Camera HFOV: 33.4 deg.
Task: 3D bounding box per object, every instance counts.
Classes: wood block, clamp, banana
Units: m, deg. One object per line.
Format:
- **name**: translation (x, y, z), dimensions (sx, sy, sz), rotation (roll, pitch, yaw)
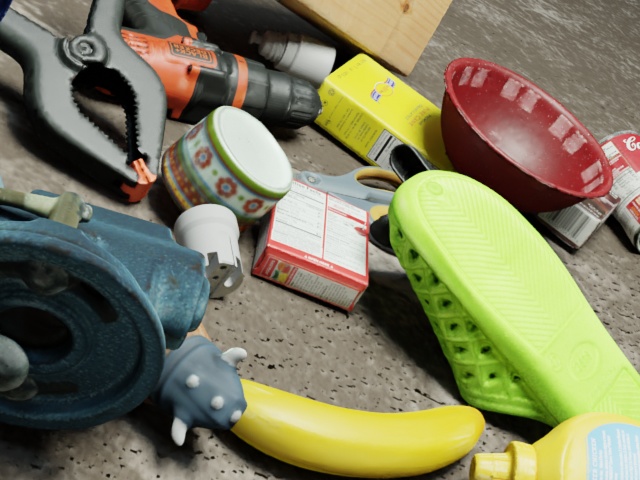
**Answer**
- **wood block**: translation (0.014, -0.228, 0.911), dimensions (0.090, 0.091, 0.205), rotation (35, 7, 38)
- **clamp**: translation (-0.154, -0.125, 0.710), dimensions (0.164, 0.036, 0.210), rotation (-28, 80, -33)
- **banana**: translation (0.020, 0.105, 0.606), dimensions (0.197, 0.037, 0.069), rotation (16, 38, -24)
- **clamp**: translation (0.108, -0.002, 0.798), dimensions (0.171, 0.039, 0.120), rotation (34, 40, -21)

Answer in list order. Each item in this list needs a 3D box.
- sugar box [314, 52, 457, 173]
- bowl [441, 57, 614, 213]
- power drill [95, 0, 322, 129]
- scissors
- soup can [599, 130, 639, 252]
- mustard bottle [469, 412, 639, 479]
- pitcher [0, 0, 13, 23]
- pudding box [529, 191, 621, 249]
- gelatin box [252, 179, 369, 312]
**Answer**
- **sugar box**: translation (0.081, -0.081, 0.891), dimensions (0.176, 0.048, 0.093), rotation (34, 33, 6)
- **bowl**: translation (0.153, -0.073, 0.852), dimensions (0.162, 0.055, 0.162), rotation (23, 35, -18)
- **power drill**: translation (-0.098, -0.164, 0.842), dimensions (0.184, 0.057, 0.188), rotation (10, 39, -30)
- **scissors**: translation (0.005, -0.027, 0.786), dimensions (0.201, 0.016, 0.096), rotation (1, 46, -35)
- **soup can**: translation (0.299, -0.045, 1.002), dimensions (0.068, 0.069, 0.102), rotation (6, 42, -34)
- **mustard bottle**: translation (0.183, 0.153, 0.633), dimensions (0.191, 0.058, 0.096), rotation (11, 62, -3)
- **pitcher**: translation (-0.242, -0.123, 0.500), dimensions (0.149, 0.243, 0.144), rotation (35, 33, 4)
- **pudding box**: translation (0.207, -0.049, 0.955), dimensions (0.113, 0.039, 0.089), rotation (41, 30, 11)
- **gelatin box**: translation (-0.005, 0.001, 0.729), dimensions (0.073, 0.030, 0.089), rotation (22, 34, -13)
